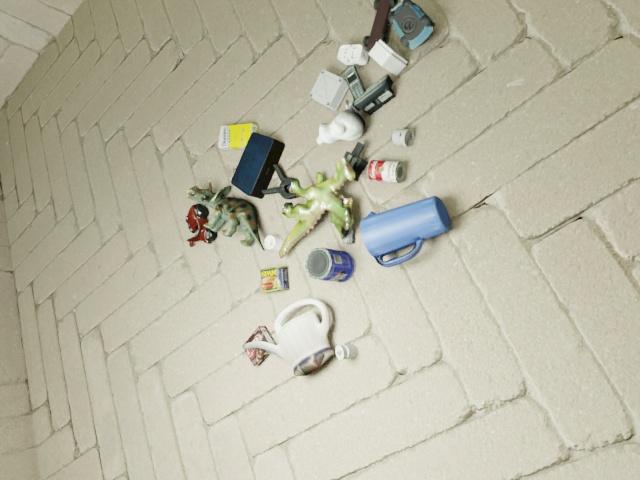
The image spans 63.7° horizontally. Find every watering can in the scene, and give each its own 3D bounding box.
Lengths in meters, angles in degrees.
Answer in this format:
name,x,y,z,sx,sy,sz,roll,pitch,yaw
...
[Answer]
name,x,y,z,sx,sy,sz,roll,pitch,yaw
watering can,-0.091,0.341,1.682,0.344,0.103,0.228,-38,63,19

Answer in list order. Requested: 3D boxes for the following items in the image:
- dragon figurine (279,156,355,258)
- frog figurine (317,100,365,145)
name,x,y,z,sx,sy,sz,roll,pitch,yaw
dragon figurine,0.005,-0.085,1.684,0.122,0.245,0.406,4,109,-48
frog figurine,0.065,-0.359,1.688,0.159,0.137,0.123,-43,88,0
